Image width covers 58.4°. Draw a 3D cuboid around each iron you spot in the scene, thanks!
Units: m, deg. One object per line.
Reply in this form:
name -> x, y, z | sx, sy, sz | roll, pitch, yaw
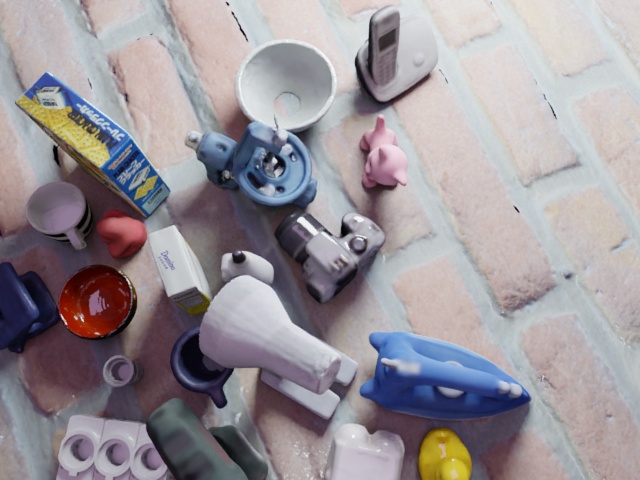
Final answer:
iron -> 0.192, 0.197, 0.807 | 0.258, 0.141, 0.119 | 10, 75, 2

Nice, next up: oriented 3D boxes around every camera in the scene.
camera -> 0.008, 0.003, 0.877 | 0.136, 0.101, 0.143 | 43, 79, 10

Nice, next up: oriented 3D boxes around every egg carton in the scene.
egg carton -> 0.058, 0.340, 0.805 | 0.107, 0.069, 0.150 | 10, 75, 2

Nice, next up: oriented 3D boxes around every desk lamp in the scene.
desk lamp -> -0.047, 0.150, 0.780 | 0.203, 0.213, 0.118 | 29, 77, 7

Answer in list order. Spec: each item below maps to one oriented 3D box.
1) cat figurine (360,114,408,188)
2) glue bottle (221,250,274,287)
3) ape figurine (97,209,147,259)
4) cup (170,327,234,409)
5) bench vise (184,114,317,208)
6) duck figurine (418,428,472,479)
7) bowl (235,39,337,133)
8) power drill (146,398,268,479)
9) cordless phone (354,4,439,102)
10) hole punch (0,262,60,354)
cat figurine -> 0.102, -0.135, 0.906 | 0.067, 0.118, 0.128 | -5, 75, -1
glue bottle -> -0.110, 0.040, 0.829 | 0.078, 0.173, 0.037 | 2, 75, 0
ape figurine -> -0.313, -0.013, 0.883 | 0.076, 0.092, 0.078 | 6, 75, 1
cup -> -0.156, 0.187, 0.830 | 0.092, 0.095, 0.117 | -25, 77, -7
bench vise -> -0.107, -0.117, 0.846 | 0.207, 0.220, 0.121 | 2, 75, 0
duck figurine -> 0.181, 0.319, 0.803 | 0.077, 0.086, 0.104 | -7, 75, -2
bowl -> -0.055, -0.244, 0.956 | 0.167, 0.075, 0.167 | 0, 75, 0
power drill -> -0.125, 0.304, 0.741 | 0.076, 0.208, 0.229 | -43, 79, -10
cordless phone -> 0.129, -0.321, 0.921 | 0.148, 0.185, 0.094 | -38, 78, -10
hole punch -> -0.462, 0.102, 0.851 | 0.101, 0.091, 0.108 | -35, 78, -9
